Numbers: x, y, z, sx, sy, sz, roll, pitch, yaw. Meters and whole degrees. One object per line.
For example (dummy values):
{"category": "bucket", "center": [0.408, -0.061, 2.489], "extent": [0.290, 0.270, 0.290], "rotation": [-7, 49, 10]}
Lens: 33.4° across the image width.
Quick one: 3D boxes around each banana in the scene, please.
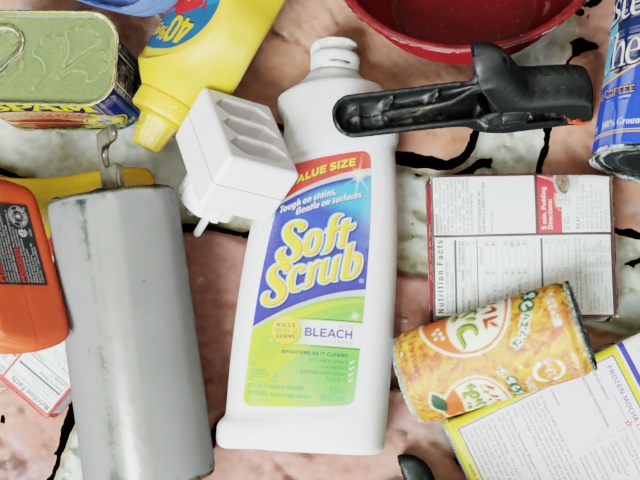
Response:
{"category": "banana", "center": [-0.204, -0.037, 0.674], "extent": [0.198, 0.037, 0.070], "rotation": [17, 103, 4]}

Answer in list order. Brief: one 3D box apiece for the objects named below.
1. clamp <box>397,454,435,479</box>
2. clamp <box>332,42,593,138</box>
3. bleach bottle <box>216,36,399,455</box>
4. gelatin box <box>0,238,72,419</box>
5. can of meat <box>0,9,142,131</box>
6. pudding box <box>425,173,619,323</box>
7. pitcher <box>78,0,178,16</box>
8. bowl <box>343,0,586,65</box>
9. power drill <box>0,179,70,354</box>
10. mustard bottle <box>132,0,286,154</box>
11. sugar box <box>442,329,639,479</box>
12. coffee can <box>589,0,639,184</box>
{"category": "clamp", "center": [0.084, 0.238, 0.622], "extent": [0.210, 0.036, 0.164], "rotation": [29, 85, 9]}
{"category": "clamp", "center": [0.106, -0.083, 0.606], "extent": [0.171, 0.120, 0.039], "rotation": [-8, 91, -32]}
{"category": "bleach bottle", "center": [-0.004, 0.001, 0.647], "extent": [0.102, 0.068, 0.251], "rotation": [1, 80, 8]}
{"category": "gelatin box", "center": [-0.167, 0.056, 0.668], "extent": [0.073, 0.030, 0.089], "rotation": [39, 86, 7]}
{"category": "can of meat", "center": [-0.165, -0.102, 0.660], "extent": [0.102, 0.084, 0.057], "rotation": [1, 83, 4]}
{"category": "pudding box", "center": [0.121, 0.006, 0.647], "extent": [0.113, 0.039, 0.090], "rotation": [-1, 84, 7]}
{"category": "pitcher", "center": [-0.140, -0.237, 0.618], "extent": [0.243, 0.145, 0.149], "rotation": [20, 57, 35]}
{"category": "bowl", "center": [0.088, -0.161, 0.647], "extent": [0.162, 0.055, 0.162], "rotation": [-3, 60, 5]}
{"category": "power drill", "center": [-0.228, 0.060, 0.618], "extent": [0.188, 0.057, 0.184], "rotation": [-28, 73, 31]}
{"category": "mustard bottle", "center": [-0.061, -0.140, 0.654], "extent": [0.058, 0.096, 0.191], "rotation": [30, 87, -32]}
{"category": "sugar box", "center": [0.170, 0.112, 0.627], "extent": [0.176, 0.048, 0.093], "rotation": [-24, 82, -1]}
{"category": "coffee can", "center": [0.219, -0.107, 0.621], "extent": [0.103, 0.103, 0.140], "rotation": [10, 84, 6]}
